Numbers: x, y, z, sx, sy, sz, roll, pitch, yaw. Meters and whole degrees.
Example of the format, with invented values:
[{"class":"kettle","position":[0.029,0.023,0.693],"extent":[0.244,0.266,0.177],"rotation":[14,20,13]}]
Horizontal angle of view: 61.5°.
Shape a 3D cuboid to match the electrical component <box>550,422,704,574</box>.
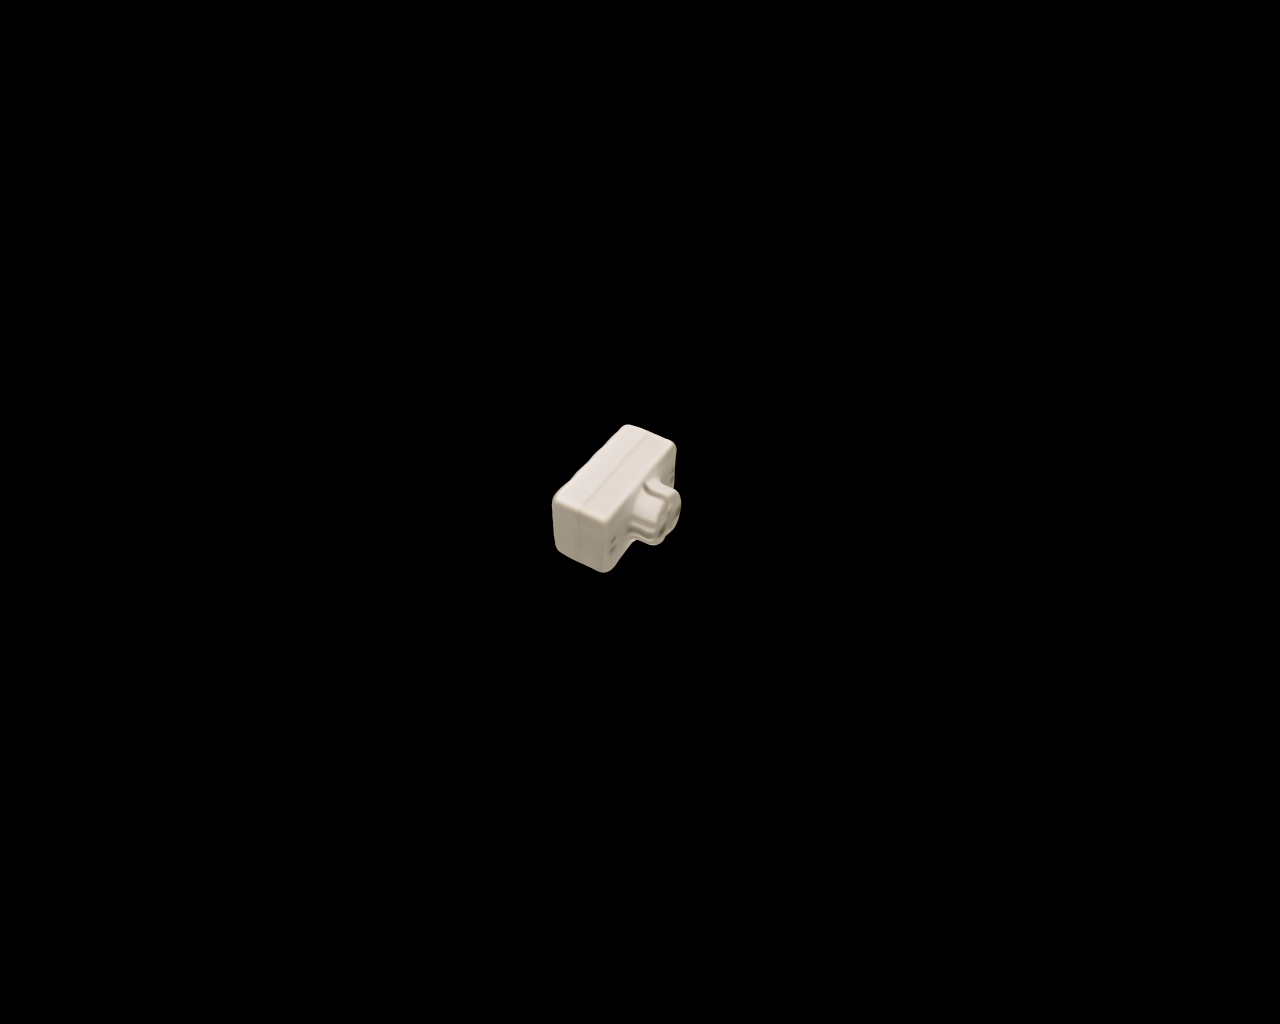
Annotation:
[{"class":"electrical component","position":[0.001,-0.003,0.650],"extent":[0.076,0.047,0.083],"rotation":[24,50,22]}]
